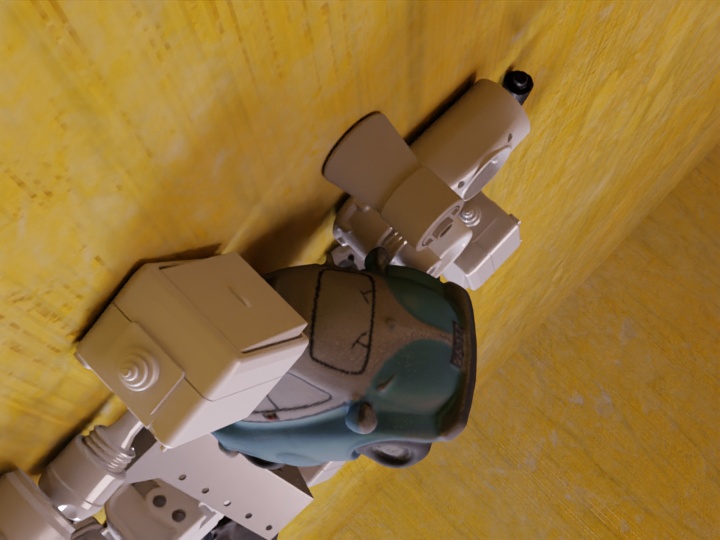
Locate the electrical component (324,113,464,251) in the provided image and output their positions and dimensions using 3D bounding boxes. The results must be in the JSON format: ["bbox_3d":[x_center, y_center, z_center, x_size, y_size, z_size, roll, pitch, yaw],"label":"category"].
[{"bbox_3d":[0.020,-0.041,0.540,0.044,0.065,0.044,-44,167,-12],"label":"electrical component"}]

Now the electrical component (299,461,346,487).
[{"bbox_3d":[-0.043,0.155,0.967,0.061,0.062,0.096,-47,168,4],"label":"electrical component"}]

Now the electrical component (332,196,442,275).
[{"bbox_3d":[0.019,-0.020,0.613,0.048,0.062,0.048,-44,167,-13],"label":"electrical component"}]

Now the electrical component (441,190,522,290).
[{"bbox_3d":[0.074,-0.026,0.778,0.061,0.062,0.096,-46,168,0],"label":"electrical component"}]

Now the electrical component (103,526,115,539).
[{"bbox_3d":[-0.153,0.196,0.770,0.077,0.044,0.079,-29,159,-55],"label":"electrical component"}]

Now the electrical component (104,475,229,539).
[{"bbox_3d":[-0.118,0.147,0.708,0.095,0.054,0.059,-41,166,-25],"label":"electrical component"}]

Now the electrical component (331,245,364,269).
[{"bbox_3d":[0.000,0.000,0.681,0.035,0.035,0.061,-49,170,12],"label":"electrical component"}]

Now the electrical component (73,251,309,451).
[{"bbox_3d":[-0.072,0.032,0.474,0.061,0.062,0.096,-49,168,15],"label":"electrical component"}]

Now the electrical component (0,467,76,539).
[{"bbox_3d":[-0.167,0.125,0.499,0.055,0.045,0.045,-43,167,-17],"label":"electrical component"}]

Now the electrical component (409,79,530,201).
[{"bbox_3d":[0.058,-0.065,0.643,0.077,0.044,0.079,-44,167,-11],"label":"electrical component"}]

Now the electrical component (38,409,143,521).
[{"bbox_3d":[-0.131,0.095,0.544,0.061,0.035,0.035,-48,168,-1],"label":"electrical component"}]

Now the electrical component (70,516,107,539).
[{"bbox_3d":[-0.180,0.195,0.659,0.080,0.051,0.080,-44,168,-12],"label":"electrical component"}]

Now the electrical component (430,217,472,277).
[{"bbox_3d":[0.041,-0.023,0.714,0.055,0.047,0.055,-44,167,-12],"label":"electrical component"}]
